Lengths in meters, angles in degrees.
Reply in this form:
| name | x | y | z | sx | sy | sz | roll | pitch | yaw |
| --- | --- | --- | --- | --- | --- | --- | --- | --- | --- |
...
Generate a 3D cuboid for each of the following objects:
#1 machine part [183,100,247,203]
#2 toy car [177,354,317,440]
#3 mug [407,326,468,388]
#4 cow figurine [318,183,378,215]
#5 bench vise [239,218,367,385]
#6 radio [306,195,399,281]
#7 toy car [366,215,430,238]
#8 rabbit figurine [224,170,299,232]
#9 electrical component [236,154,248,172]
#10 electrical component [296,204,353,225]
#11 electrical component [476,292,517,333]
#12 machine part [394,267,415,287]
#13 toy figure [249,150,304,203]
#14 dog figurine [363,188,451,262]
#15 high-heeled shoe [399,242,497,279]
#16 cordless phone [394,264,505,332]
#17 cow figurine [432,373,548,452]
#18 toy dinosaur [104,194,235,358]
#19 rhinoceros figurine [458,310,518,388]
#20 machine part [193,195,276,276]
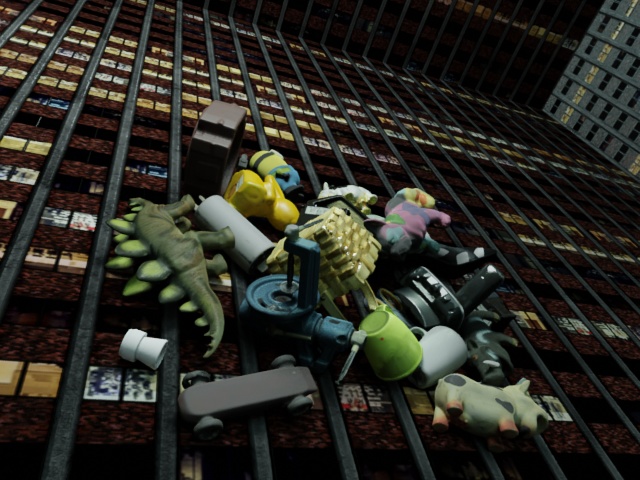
| name | x | y | z | sx | sy | sz | roll | pitch | yaw |
| --- | --- | --- | --- | --- | --- | --- | --- | --- | --- |
| machine part | -0.232 | -0.191 | 1.184 | 0.087 | 0.200 | 0.201 | 17 | 31 | -3 |
| toy car | -0.101 | 0.221 | 0.764 | 0.202 | 0.053 | 0.089 | -4 | 44 | -30 |
| mug | 0.190 | 0.203 | 0.951 | 0.110 | 0.080 | 0.107 | 41 | 45 | 21 |
| cow figurine | 0.054 | -0.109 | 1.365 | 0.167 | 0.068 | 0.098 | 3 | 30 | -34 |
| bench vise | -0.027 | 0.092 | 0.853 | 0.224 | 0.240 | 0.129 | 19 | 31 | 28 |
| radio | 0.064 | -0.007 | 1.205 | 0.131 | 0.073 | 0.230 | -12 | 44 | -43 |
| toy car | 0.184 | -0.021 | 1.319 | 0.202 | 0.056 | 0.074 | 4 | 35 | -26 |
| rabbit figurine | -0.123 | -0.073 | 1.184 | 0.173 | 0.122 | 0.162 | 26 | 19 | -20 |
| electrical component | -0.193 | -0.166 | 1.303 | 0.021 | 0.063 | 0.094 | 16 | 33 | -10 |
| electrical component | -0.002 | -0.003 | 1.110 | 0.115 | 0.058 | 0.134 | 9 | 66 | 21 |
| electrical component | 0.350 | 0.148 | 1.144 | 0.048 | 0.074 | 0.119 | 0 | 34 | -31 |
| machine part | 0.234 | 0.111 | 1.157 | 0.139 | 0.039 | 0.084 | 36 | 38 | 22 |
| toy figure | -0.108 | -0.160 | 1.333 | 0.089 | 0.082 | 0.180 | -1 | 40 | -37 |
| dog figurine | 0.157 | -0.030 | 1.134 | 0.219 | 0.108 | 0.192 | -6 | 43 | -33 |
| high-heeled shoe | 0.285 | 0.018 | 1.266 | 0.249 | 0.086 | 0.145 | -15 | 64 | -20 |
| cordless phone | 0.254 | 0.092 | 1.056 | 0.088 | 0.184 | 0.147 | 40 | 9 | -49 |
| cow figurine | 0.285 | 0.278 | 0.894 | 0.195 | 0.085 | 0.127 | 19 | 37 | -4 |
| toy dinosaur | -0.252 | 0.033 | 0.925 | 0.198 | 0.104 | 0.472 | -16 | 38 | -36 |
| rhinoceros figurine | 0.313 | 0.205 | 1.029 | 0.112 | 0.073 | 0.190 | 14 | 31 | -15 |
| machine part | -0.165 | -0.010 | 1.051 | 0.243 | 0.079 | 0.079 | 40 | 35 | 21 |
